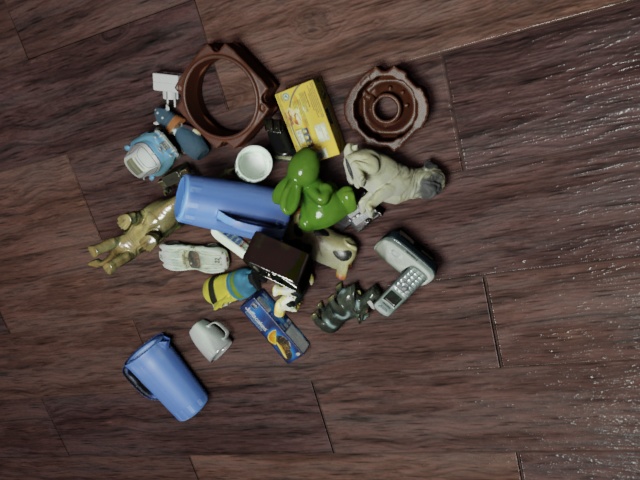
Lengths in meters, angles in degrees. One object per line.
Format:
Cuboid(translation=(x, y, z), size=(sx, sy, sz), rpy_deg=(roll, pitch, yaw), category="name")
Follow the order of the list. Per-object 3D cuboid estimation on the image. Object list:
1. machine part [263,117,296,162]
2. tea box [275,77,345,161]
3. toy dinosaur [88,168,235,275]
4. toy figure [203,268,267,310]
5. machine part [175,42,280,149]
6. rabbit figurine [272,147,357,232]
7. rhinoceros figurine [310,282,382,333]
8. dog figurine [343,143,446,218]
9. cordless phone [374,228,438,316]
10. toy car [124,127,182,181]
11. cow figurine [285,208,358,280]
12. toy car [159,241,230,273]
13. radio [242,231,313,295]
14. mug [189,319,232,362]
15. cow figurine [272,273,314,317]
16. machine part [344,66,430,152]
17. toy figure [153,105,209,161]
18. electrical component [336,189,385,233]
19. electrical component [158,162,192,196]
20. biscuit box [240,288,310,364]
Cuboid(translation=(-0.090, -0.218, 1.204), size=(0.084, 0.039, 0.138), rpy_deg=(11, 155, 18), category="machine part")
Cuboid(translation=(-0.019, -0.259, 1.182), size=(0.098, 0.068, 0.169), rpy_deg=(-14, 105, 21), category="tea box")
Cuboid(translation=(-0.405, -0.042, 1.316), size=(0.471, 0.198, 0.105), rpy_deg=(-28, 100, 25), category="toy dinosaur")
Cuboid(translation=(-0.224, 0.117, 1.391), size=(0.180, 0.082, 0.089), rpy_deg=(-25, 82, 32), category="toy figure")
Cuboid(translation=(-0.208, -0.322, 1.207), size=(0.201, 0.087, 0.201), rpy_deg=(46, 115, -4), category="machine part")
Cuboid(translation=(-0.027, -0.114, 1.163), size=(0.159, 0.121, 0.170), rpy_deg=(-31, 119, -9), category="rabbit figurine")
Cuboid(translation=(0.065, 0.166, 1.323), size=(0.190, 0.073, 0.112), rpy_deg=(-39, 95, 26), category="rhinoceros figurine")
Cuboid(translation=(0.160, -0.149, 1.143), size=(0.191, 0.121, 0.172), rpy_deg=(-23, 113, -5), category="dog figurine")
Cuboid(translation=(0.166, 0.077, 1.237), size=(0.146, 0.089, 0.184), rpy_deg=(39, 111, -1), category="cordless phone")
Cuboid(translation=(-0.411, -0.196, 1.288), size=(0.162, 0.103, 0.109), rpy_deg=(-10, 122, 51), category="toy car")
Cuboid(translation=(-0.003, -0.004, 1.271), size=(0.195, 0.085, 0.127), rpy_deg=(26, 122, 9), category="cow figurine")
Cuboid(translation=(-0.333, 0.045, 1.409), size=(0.202, 0.056, 0.073), rpy_deg=(3, 112, 16), category="toy car")
Cuboid(translation=(-0.088, 0.055, 1.186), size=(0.131, 0.229, 0.073), rpy_deg=(24, 79, 5), category="radio")
Cuboid(translation=(-0.302, 0.264, 1.474), size=(0.107, 0.081, 0.109), rpy_deg=(40, 123, 10), category="mug")
Cuboid(translation=(-0.067, 0.123, 1.354), size=(0.098, 0.068, 0.167), rpy_deg=(11, 115, 6), category="cow figurine")
Cuboid(translation=(0.142, -0.278, 1.132), size=(0.180, 0.056, 0.179), rpy_deg=(7, 113, 16), category="machine part")
Cuboid(translation=(-0.334, -0.257, 1.287), size=(0.064, 0.058, 0.154), rpy_deg=(-44, 89, -10), category="toy figure")
Cuboid(translation=(0.083, -0.060, 1.242), size=(0.119, 0.048, 0.074), rpy_deg=(-31, 98, 24), category="electrical component")
Cuboid(translation=(-0.354, -0.150, 1.325), size=(0.102, 0.078, 0.045), rpy_deg=(-22, 111, 18), category="electrical component")
Cuboid(translation=(-0.118, 0.225, 1.411), size=(0.063, 0.059, 0.202), rpy_deg=(-37, 96, 27), category="biscuit box")
